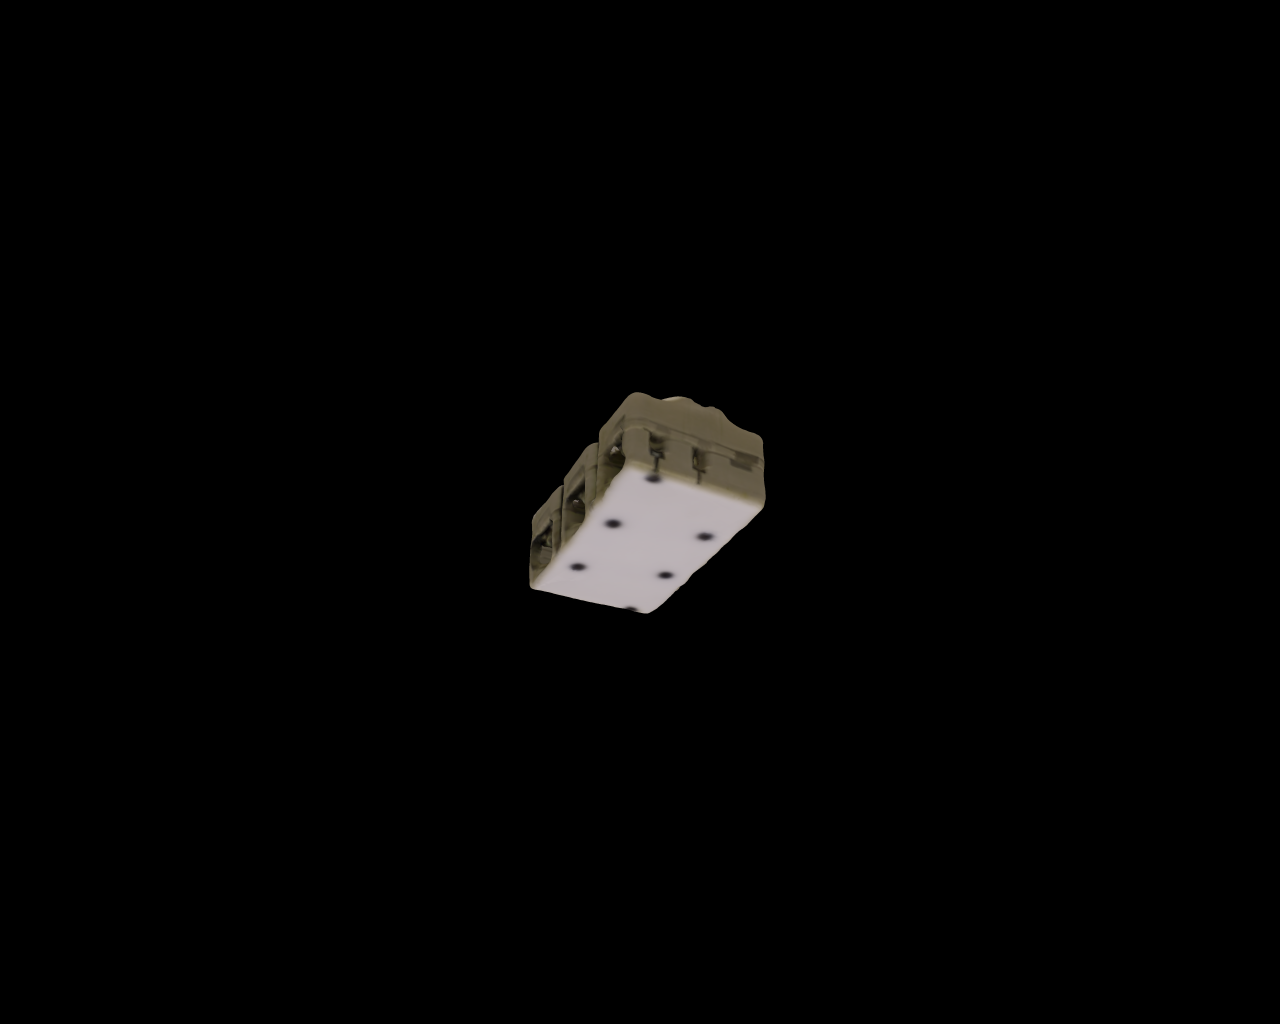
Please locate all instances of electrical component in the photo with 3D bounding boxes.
[{"bbox_3d":[0.001,-0.003,0.650,0.089,0.062,0.150,16,-37,-22],"label":"electrical component"}]
